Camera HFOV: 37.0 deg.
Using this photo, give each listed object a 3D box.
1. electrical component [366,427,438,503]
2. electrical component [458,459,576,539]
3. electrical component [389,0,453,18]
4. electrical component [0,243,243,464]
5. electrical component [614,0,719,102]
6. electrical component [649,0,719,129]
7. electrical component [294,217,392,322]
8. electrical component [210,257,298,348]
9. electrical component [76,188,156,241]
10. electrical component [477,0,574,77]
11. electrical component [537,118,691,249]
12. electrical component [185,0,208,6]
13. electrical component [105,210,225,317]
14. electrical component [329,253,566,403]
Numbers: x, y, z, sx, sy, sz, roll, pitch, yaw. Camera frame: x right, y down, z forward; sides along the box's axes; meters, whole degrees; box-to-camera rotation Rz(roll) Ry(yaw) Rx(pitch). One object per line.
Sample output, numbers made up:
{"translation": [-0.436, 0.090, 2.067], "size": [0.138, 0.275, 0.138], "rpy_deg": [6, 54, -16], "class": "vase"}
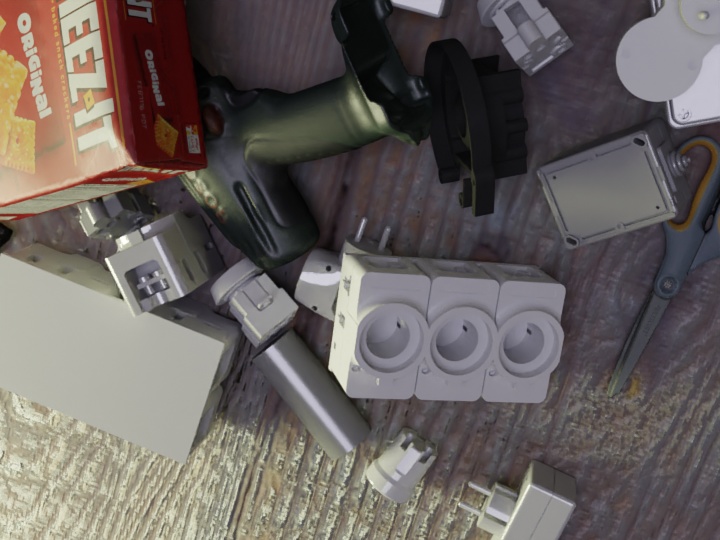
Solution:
{"translation": [0.034, 0.151, 0.836], "size": [0.040, 0.040, 0.046], "rpy_deg": [36, 101, 2], "class": "electrical component"}
{"translation": [0.114, 0.187, 0.823], "size": [0.076, 0.047, 0.083], "rpy_deg": [25, 106, 5], "class": "electrical component"}
{"translation": [0.029, -0.222, 0.745], "size": [0.083, 0.047, 0.075], "rpy_deg": [17, 106, 7], "class": "electrical component"}
{"translation": [-0.198, 0.062, 0.850], "size": [0.186, 0.060, 0.105], "rpy_deg": [21, 106, 6], "class": "electrical component"}
{"translation": [0.211, -0.161, 0.648], "size": [0.052, 0.073, 0.138], "rpy_deg": [41, 107, 0], "class": "electrical component"}
{"translation": [0.251, -0.157, 0.711], "size": [0.109, 0.056, 0.108], "rpy_deg": [-9, 101, 13], "class": "electrical component"}
{"translation": [0.000, 0.000, 0.804], "size": [0.077, 0.043, 0.079], "rpy_deg": [22, 107, 6], "class": "electrical component"}
{"translation": [-0.081, 0.023, 0.821], "size": [0.048, 0.066, 0.055], "rpy_deg": [-39, 84, -17], "class": "electrical component"}
{"translation": [-0.194, -0.056, 0.823], "size": [0.048, 0.066, 0.055], "rpy_deg": [-35, 74, 16], "class": "electrical component"}
{"translation": [0.112, -0.170, 0.736], "size": [0.048, 0.066, 0.055], "rpy_deg": [-35, 75, 16], "class": "electrical component"}
{"translation": [0.181, -0.062, 0.734], "size": [0.096, 0.061, 0.061], "rpy_deg": [-19, 99, 33], "class": "electrical component"}
{"translation": [-0.127, -0.230, 0.775], "size": [0.083, 0.047, 0.075], "rpy_deg": [-10, 101, 13], "class": "electrical component"}
{"translation": [-0.146, -0.009, 0.808], "size": [0.050, 0.089, 0.055], "rpy_deg": [-23, 97, 15], "class": "electrical component"}
{"translation": [0.062, 0.042, 0.762], "size": [0.150, 0.061, 0.089], "rpy_deg": [4, 105, -16], "class": "electrical component"}
